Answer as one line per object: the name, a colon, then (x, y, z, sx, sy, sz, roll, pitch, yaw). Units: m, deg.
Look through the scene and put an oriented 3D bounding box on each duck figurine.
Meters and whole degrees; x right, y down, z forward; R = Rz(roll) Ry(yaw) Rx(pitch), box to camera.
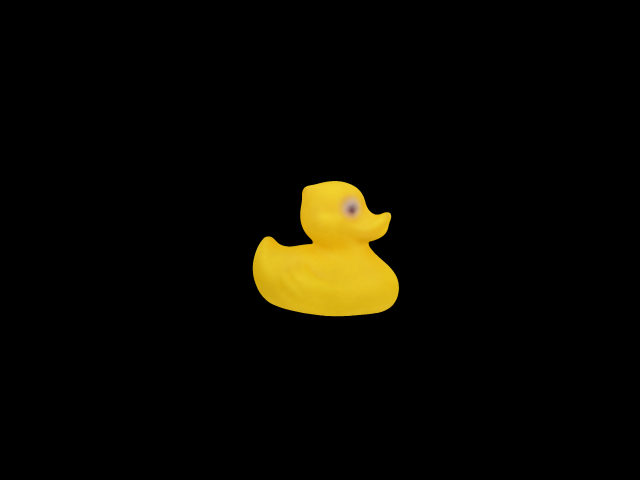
duck figurine: (0.004, 0.001, 0.400, 0.104, 0.086, 0.078, 4, 15, 14)
